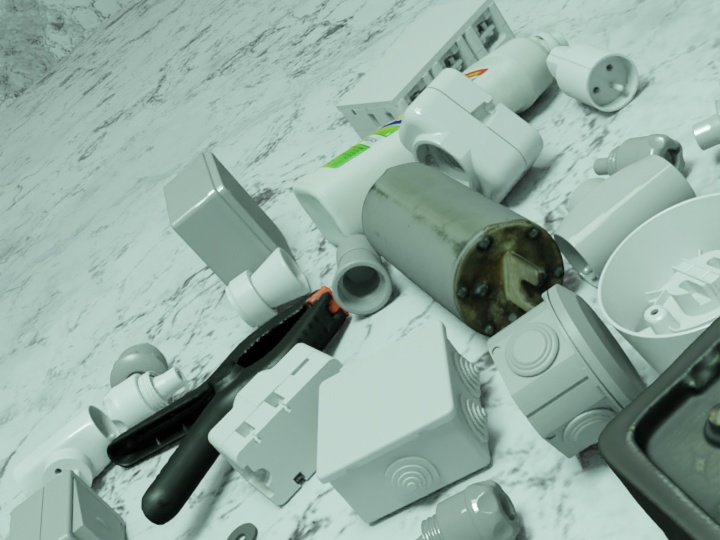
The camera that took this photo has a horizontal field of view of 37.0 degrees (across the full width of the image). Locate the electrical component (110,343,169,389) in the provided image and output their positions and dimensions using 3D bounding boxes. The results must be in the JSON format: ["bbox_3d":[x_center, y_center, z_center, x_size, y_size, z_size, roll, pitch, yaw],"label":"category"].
[{"bbox_3d":[-0.182,0.082,0.900,0.048,0.048,0.062,-34,19,7],"label":"electrical component"}]

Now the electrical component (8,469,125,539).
[{"bbox_3d":[-0.196,0.183,0.730,0.061,0.061,0.096,-36,26,3],"label":"electrical component"}]

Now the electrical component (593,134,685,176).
[{"bbox_3d":[0.179,-0.070,0.703,0.035,0.035,0.061,-50,26,-24],"label":"electrical component"}]

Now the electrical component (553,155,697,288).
[{"bbox_3d":[0.155,-0.035,0.667,0.077,0.043,0.079,-39,25,-3],"label":"electrical component"}]

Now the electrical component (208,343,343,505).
[{"bbox_3d":[-0.047,0.097,0.697,0.089,0.050,0.056,-45,27,-15],"label":"electrical component"}]

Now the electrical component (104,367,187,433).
[{"bbox_3d":[-0.167,0.100,0.850,0.062,0.043,0.043,-33,26,6],"label":"electrical component"}]

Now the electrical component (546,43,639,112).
[{"bbox_3d":[0.176,-0.152,0.831,0.043,0.043,0.081,-38,26,-1],"label":"electrical component"}]

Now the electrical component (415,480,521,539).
[{"bbox_3d":[0.048,0.132,0.541,0.061,0.035,0.035,-31,27,17],"label":"electrical component"}]

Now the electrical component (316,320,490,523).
[{"bbox_3d":[0.025,0.088,0.623,0.100,0.048,0.099,-30,27,16],"label":"electrical component"}]

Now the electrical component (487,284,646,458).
[{"bbox_3d":[0.107,0.051,0.548,0.051,0.080,0.080,-36,26,15],"label":"electrical component"}]

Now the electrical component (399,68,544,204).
[{"bbox_3d":[0.079,-0.094,0.798,0.059,0.095,0.053,-48,-9,-21],"label":"electrical component"}]

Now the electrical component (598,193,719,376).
[{"bbox_3d":[0.175,0.010,0.538,0.099,0.064,0.099,-37,13,10],"label":"electrical component"}]

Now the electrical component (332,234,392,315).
[{"bbox_3d":[0.000,0.000,0.808,0.044,0.044,0.065,-32,22,11],"label":"electrical component"}]

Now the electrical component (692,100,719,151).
[{"bbox_3d":[0.237,-0.093,0.660,0.062,0.043,0.043,-24,29,29],"label":"electrical component"}]

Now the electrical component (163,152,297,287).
[{"bbox_3d":[-0.113,-0.035,0.929,0.056,0.108,0.108,-39,26,4],"label":"electrical component"}]

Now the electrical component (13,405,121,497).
[{"bbox_3d":[-0.226,0.153,0.833,0.077,0.043,0.079,-39,22,1],"label":"electrical component"}]

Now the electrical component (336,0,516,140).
[{"bbox_3d":[0.065,-0.177,0.988,0.150,0.061,0.089,-49,28,-21],"label":"electrical component"}]

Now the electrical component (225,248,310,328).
[{"bbox_3d":[-0.075,0.015,0.872,0.055,0.045,0.045,-35,26,7],"label":"electrical component"}]
